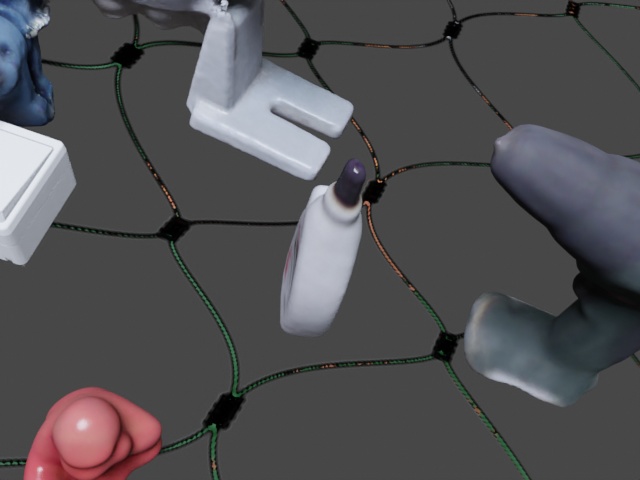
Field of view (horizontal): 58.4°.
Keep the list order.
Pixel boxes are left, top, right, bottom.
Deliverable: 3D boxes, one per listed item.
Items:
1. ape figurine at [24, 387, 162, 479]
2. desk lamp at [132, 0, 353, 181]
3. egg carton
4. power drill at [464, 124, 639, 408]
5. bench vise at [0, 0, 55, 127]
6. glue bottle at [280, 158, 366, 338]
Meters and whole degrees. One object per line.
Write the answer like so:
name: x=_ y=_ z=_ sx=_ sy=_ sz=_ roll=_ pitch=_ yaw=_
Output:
ape figurine: x=-0.130 y=0.116 z=0.325 sx=0.078 sy=0.092 sz=0.076 roll=-9 pitch=64 yaw=-17
desk lamp: x=-0.056 y=-0.179 z=0.435 sx=0.203 sy=0.213 sz=0.118 roll=25 pitch=59 yaw=2
egg carton: x=-0.140 y=-0.250 z=0.540 sx=0.150 sy=0.069 sz=0.107 roll=9 pitch=60 yaw=-8
power drill: x=0.179 y=0.037 z=0.373 sx=0.229 sy=0.208 sz=0.076 roll=21 pitch=59 yaw=-1
bench vise: x=-0.229 y=-0.200 z=0.403 sx=0.122 sy=0.219 sz=0.207 roll=-19 pitch=67 yaw=-22
glue bottle: x=0.003 y=0.001 z=0.372 sx=0.037 sy=0.173 sz=0.078 roll=5 pitch=60 yaw=-10
